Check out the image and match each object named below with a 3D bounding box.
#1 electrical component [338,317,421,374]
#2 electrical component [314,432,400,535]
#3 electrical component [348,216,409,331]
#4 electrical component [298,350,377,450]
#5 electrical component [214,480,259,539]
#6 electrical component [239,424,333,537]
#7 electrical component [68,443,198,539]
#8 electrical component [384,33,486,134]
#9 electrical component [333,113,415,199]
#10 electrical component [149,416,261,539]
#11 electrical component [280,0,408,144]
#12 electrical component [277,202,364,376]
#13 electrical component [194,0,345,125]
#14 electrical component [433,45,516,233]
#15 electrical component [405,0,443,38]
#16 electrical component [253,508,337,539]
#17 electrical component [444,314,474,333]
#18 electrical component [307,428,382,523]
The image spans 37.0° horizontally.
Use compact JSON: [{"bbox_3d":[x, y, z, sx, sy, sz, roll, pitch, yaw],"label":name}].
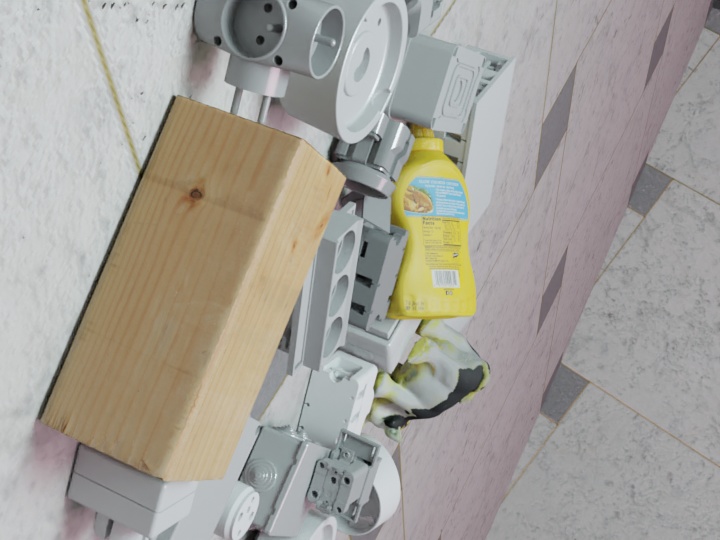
[{"bbox_3d":[0.023,0.042,1.074,0.096,0.062,0.061,-59,159,-29],"label":"electrical component"},{"bbox_3d":[-0.004,0.231,1.154,0.064,0.099,0.099,-30,138,-54],"label":"electrical component"},{"bbox_3d":[0.000,0.000,0.968,0.050,0.056,0.089,-27,135,-64],"label":"electrical component"},{"bbox_3d":[-0.021,0.131,1.061,0.056,0.050,0.089,-30,138,-63],"label":"electrical component"},{"bbox_3d":[-0.113,0.182,0.843,0.045,0.055,0.045,-55,158,-37],"label":"electrical component"},{"bbox_3d":[-0.073,0.193,0.982,0.099,0.048,0.099,-66,162,-8],"label":"electrical component"},{"bbox_3d":[-0.148,0.151,0.690,0.047,0.066,0.076,-19,128,-67],"label":"electrical component"},{"bbox_3d":[0.063,-0.168,0.964,0.113,0.057,0.078,-13,122,-69],"label":"electrical component"},{"bbox_3d":[0.009,-0.094,0.889,0.078,0.058,0.057,37,72,-71],"label":"electrical component"},{"bbox_3d":[-0.125,0.141,0.760,0.113,0.057,0.078,-66,162,-10],"label":"electrical component"},{"bbox_3d":[-0.017,-0.148,0.747,0.108,0.060,0.108,-55,158,-36],"label":"electrical component"},{"bbox_3d":[-0.042,0.010,0.846,0.078,0.063,0.121,-45,151,-51],"label":"electrical component"},{"bbox_3d":[-0.057,-0.126,0.629,0.044,0.077,0.079,-23,132,-66],"label":"electrical component"},{"bbox_3d":[0.101,-0.125,1.115,0.105,0.060,0.186,-51,155,-44],"label":"electrical component"},{"bbox_3d":[0.035,-0.231,0.824,0.055,0.050,0.089,-47,152,-50],"label":"electrical component"},{"bbox_3d":[-0.074,0.280,1.056,0.108,0.060,0.108,-55,158,-36],"label":"electrical component"},{"bbox_3d":[0.076,0.029,1.164,0.064,0.099,0.099,-58,160,-14],"label":"electrical component"},{"bbox_3d":[-0.016,0.194,0.999,0.064,0.042,0.081,-12,120,-65],"label":"electrical component"}]
